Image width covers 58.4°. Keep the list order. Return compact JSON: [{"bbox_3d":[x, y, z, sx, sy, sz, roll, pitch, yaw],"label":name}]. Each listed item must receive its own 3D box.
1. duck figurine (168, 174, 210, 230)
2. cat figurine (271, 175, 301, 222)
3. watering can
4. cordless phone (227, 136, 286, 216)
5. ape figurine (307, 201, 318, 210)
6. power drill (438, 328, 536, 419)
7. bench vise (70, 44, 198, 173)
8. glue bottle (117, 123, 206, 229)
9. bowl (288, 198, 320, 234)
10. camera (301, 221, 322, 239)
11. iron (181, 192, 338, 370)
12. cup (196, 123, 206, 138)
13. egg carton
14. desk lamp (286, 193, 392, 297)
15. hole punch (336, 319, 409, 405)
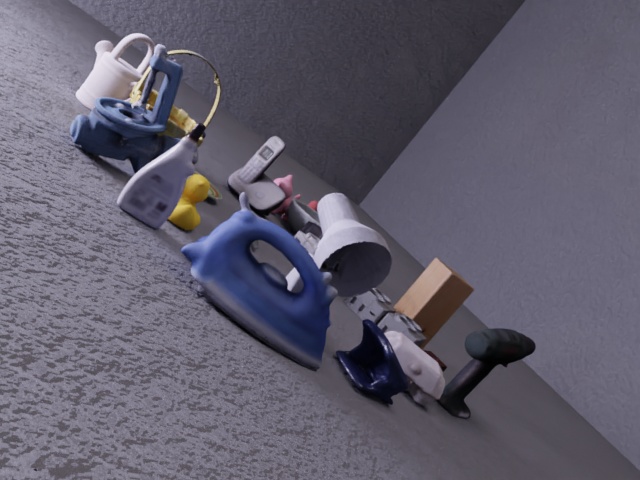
[{"bbox_3d":[-0.223,-0.072,0.982,0.078,0.086,0.104,35,10,-25],"label":"duck figurine"},{"bbox_3d":[-0.103,-0.127,1.625,0.067,0.117,0.128,46,11,37],"label":"cat figurine"},{"bbox_3d":[-0.433,-0.364,1.232,0.173,0.194,0.101,39,9,3],"label":"watering can"},{"bbox_3d":[-0.135,-0.167,1.480,0.147,0.185,0.094,42,9,15],"label":"cordless phone"},{"bbox_3d":[-0.034,-0.078,1.737,0.077,0.092,0.076,44,10,27],"label":"ape figurine"},{"bbox_3d":[0.333,0.263,1.169,0.231,0.208,0.075,28,14,-50],"label":"power drill"},{"bbox_3d":[-0.291,-0.217,0.997,0.121,0.219,0.208,44,10,30],"label":"bench vise"},{"bbox_3d":[-0.224,-0.103,0.857,0.078,0.173,0.037,35,10,-23],"label":"glue bottle"},{"bbox_3d":[-0.033,-0.040,1.611,0.167,0.074,0.167,38,9,-7],"label":"bowl"},{"bbox_3d":[0.014,0.005,1.495,0.137,0.100,0.143,39,9,0],"label":"camera"},{"bbox_3d":[-0.062,0.057,0.821,0.258,0.141,0.118,39,9,-4],"label":"iron"},{"bbox_3d":[-0.333,-0.240,1.335,0.091,0.095,0.118,40,9,6],"label":"cup"},{"bbox_3d":[0.165,0.237,1.070,0.150,0.069,0.107,39,9,2],"label":"egg carton"},{"bbox_3d":[-0.001,0.034,0.944,0.118,0.213,0.202,32,11,-37],"label":"desk lamp"},{"bbox_3d":[0.096,0.195,0.931,0.101,0.091,0.108,33,11,-35],"label":"hole punch"}]
